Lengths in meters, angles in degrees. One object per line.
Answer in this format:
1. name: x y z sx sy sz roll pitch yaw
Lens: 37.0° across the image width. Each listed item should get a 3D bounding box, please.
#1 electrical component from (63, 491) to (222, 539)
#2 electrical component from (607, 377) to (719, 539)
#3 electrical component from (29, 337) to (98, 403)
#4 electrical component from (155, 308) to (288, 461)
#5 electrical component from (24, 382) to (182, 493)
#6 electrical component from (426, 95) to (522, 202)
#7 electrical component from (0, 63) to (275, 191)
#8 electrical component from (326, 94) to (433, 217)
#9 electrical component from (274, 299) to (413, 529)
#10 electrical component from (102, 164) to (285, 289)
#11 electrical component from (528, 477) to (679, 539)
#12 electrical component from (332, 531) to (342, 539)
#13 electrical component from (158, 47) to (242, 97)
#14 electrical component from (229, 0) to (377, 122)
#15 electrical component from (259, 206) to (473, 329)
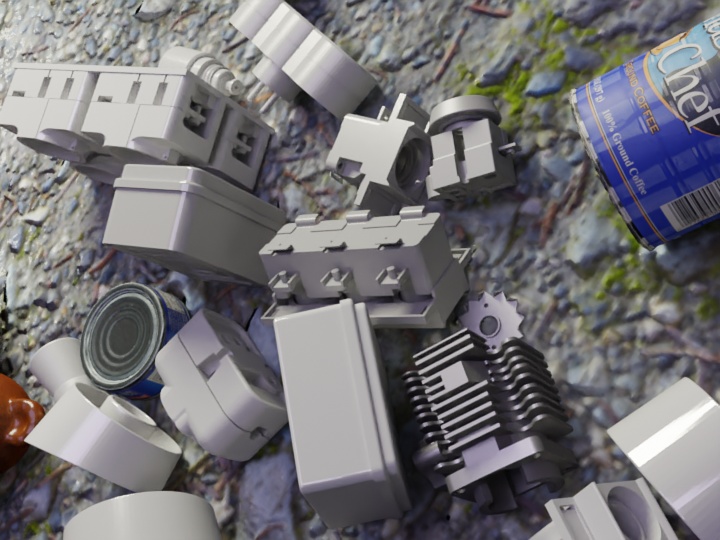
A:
1. electrical component: -0.141 0.182 0.701 0.108 0.108 0.060 -29 53 20
2. electrical component: 0.181 0.101 0.527 0.060 0.108 0.108 -42 56 5
3. electrical component: -0.219 0.090 0.822 0.044 0.044 0.065 -44 60 11
4. electrical component: -0.096 0.082 0.738 0.059 0.054 0.095 -45 55 11
5. electrical component: -0.177 0.124 0.749 0.099 0.099 0.064 31 85 36
6. electrical component: 0.071 -0.080 0.698 0.066 0.048 0.055 -15 73 27
7. electrical component: -0.175 -0.106 0.825 0.186 0.105 0.060 9 78 34
8. electrical component: 0.015 -0.077 0.735 0.064 0.042 0.081 18 82 39
9. electrical component: -0.009 0.089 0.643 0.056 0.108 0.108 -12 64 2
10. electrical component: -0.113 -0.030 0.754 0.078 0.113 0.057 6 79 34
11. electrical component: 0.140 0.176 0.548 0.063 0.079 0.121 -49 51 35
12. electrical component: -0.003 0.195 0.645 0.077 0.043 0.079 -44 56 11
13. electrical component: -0.125 -0.152 0.850 0.078 0.040 0.040 21 84 35
14. electrical component: -0.055 -0.149 0.797 0.073 0.052 0.138 -49 55 8
15. electrical component: 0.000 0.000 0.694 0.121 0.063 0.078 -2 31 32
